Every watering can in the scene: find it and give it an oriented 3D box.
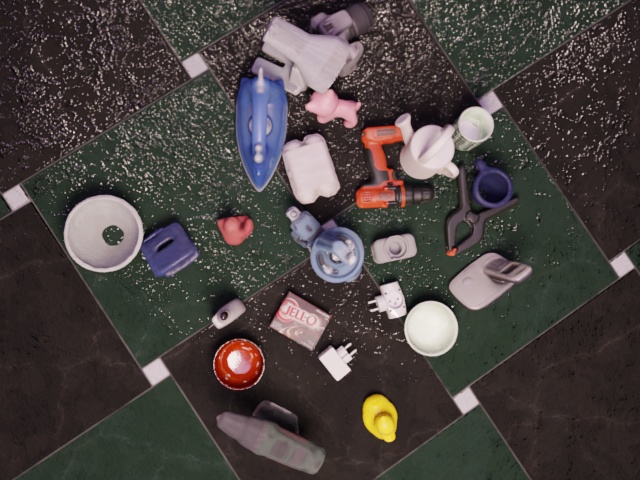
[{"bbox_3d":[0.237,-0.204,1.261,0.173,0.194,0.101,21,84,-2],"label":"watering can"}]

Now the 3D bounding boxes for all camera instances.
[{"bbox_3d":[0.064,-0.477,1.316,0.137,0.100,0.143,-34,89,-6],"label":"camera"}]

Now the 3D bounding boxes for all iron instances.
[{"bbox_3d":[-0.131,-0.244,1.263,0.118,0.141,0.258,1,85,-4],"label":"iron"}]

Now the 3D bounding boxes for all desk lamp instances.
[{"bbox_3d":[-0.047,-0.394,1.245,0.203,0.213,0.118,25,84,-2],"label":"desk lamp"}]

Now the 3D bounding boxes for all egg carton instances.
[{"bbox_3d":[-0.023,-0.161,1.301,0.107,0.069,0.150,-19,87,-5],"label":"egg carton"}]

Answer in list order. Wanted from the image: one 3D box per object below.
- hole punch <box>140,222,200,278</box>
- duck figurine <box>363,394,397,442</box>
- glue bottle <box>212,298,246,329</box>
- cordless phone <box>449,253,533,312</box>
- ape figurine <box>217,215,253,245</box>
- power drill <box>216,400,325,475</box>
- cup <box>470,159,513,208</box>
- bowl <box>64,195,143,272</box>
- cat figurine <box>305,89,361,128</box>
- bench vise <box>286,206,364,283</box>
[{"bbox_3d":[-0.333,0.021,1.253,0.109,0.091,0.101,-36,89,-6],"label":"hole punch"},{"bbox_3d":[0.137,0.395,1.261,0.077,0.086,0.104,-21,87,-5],"label":"duck figurine"},{"bbox_3d":[-0.198,0.159,1.211,0.078,0.173,0.037,-40,89,-6],"label":"glue bottle"},{"bbox_3d":[0.375,0.093,1.252,0.147,0.185,0.094,-40,89,-6],"label":"cordless phone"},{"bbox_3d":[-0.190,-0.028,1.267,0.078,0.092,0.076,22,84,-2],"label":"ape figurine"},{"bbox_3d":[-0.101,0.398,1.181,0.229,0.208,0.076,26,84,-2],"label":"power drill"},{"bbox_3d":[0.376,-0.125,1.315,0.092,0.095,0.118,-26,88,-6],"label":"cup"},{"bbox_3d":[-0.463,-0.011,1.254,0.167,0.074,0.167,0,85,-4],"label":"bowl"},{"bbox_3d":[0.031,-0.306,1.292,0.128,0.117,0.067,6,85,-4],"label":"cat figurine"},{"bbox_3d":[0.006,0.015,1.214,0.207,0.219,0.121,26,84,-2],"label":"bench vise"}]
